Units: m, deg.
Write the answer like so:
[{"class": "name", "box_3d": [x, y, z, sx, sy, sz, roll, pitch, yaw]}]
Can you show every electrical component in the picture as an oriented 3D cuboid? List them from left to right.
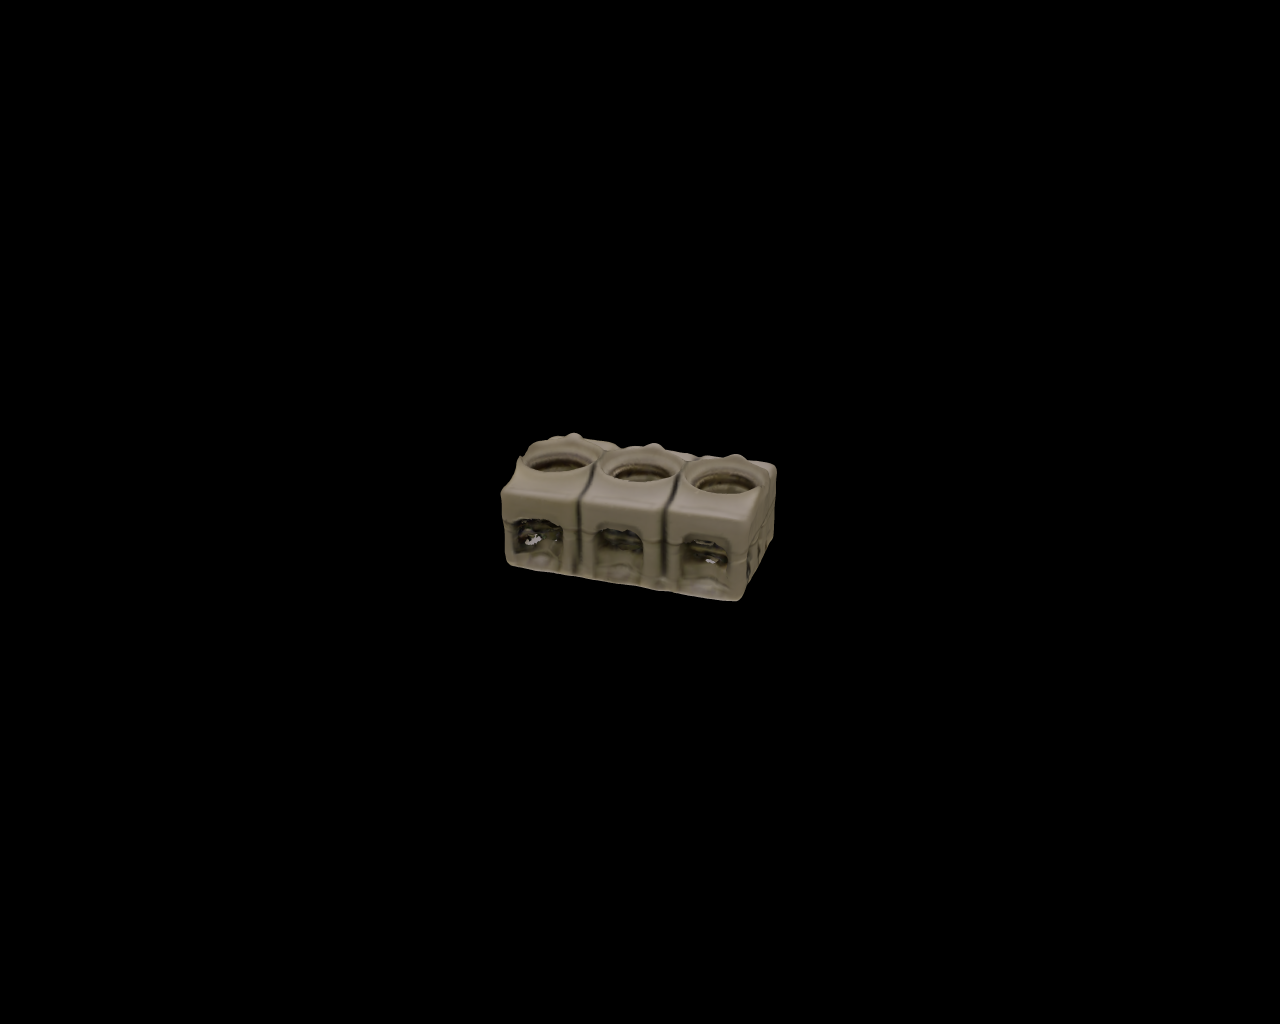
[{"class": "electrical component", "box_3d": [0.001, -0.003, 0.650, 0.150, 0.061, 0.090, 8, 28, 16]}]
